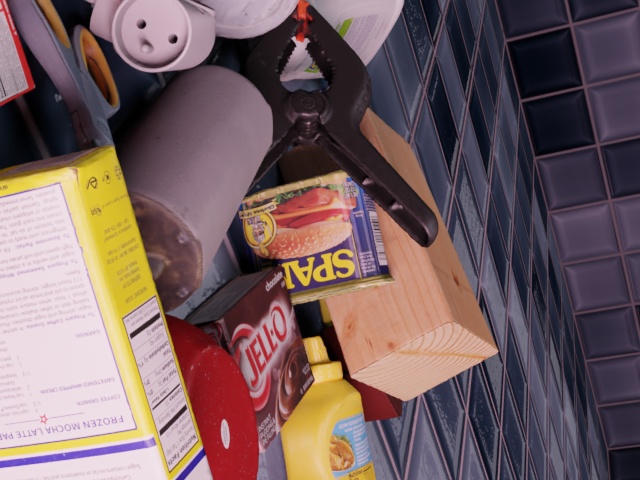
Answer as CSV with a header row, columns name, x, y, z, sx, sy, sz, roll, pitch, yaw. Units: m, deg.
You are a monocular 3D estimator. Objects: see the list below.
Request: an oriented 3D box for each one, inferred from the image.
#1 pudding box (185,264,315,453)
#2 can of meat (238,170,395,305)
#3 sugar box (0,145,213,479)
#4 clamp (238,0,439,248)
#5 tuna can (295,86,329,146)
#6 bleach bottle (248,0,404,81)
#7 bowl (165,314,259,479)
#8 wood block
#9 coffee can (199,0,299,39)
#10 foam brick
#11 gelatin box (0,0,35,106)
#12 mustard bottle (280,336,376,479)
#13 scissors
name,x,y,z,sx,sy,sz,roll,pitch,yaw
pudding box,-0.046,0.076,0.696,0.113,0.039,0.090,-48,125,-68
can of meat,-0.005,0.001,0.768,0.057,0.102,0.084,2,75,-71
sugar box,-0.106,0.057,0.437,0.048,0.093,0.176,-47,125,-66
clamp,0.001,-0.078,0.733,0.036,0.164,0.210,101,-5,-57
tuna can,0.004,-0.094,0.964,0.086,0.034,0.086,-11,90,-72
bleach bottle,0.000,-0.187,0.912,0.103,0.068,0.250,-59,171,18
bowl,-0.075,0.105,0.565,0.162,0.055,0.162,-11,90,-72
wood block,0.051,0.009,0.847,0.090,0.090,0.206,33,32,-52
coffee can,-0.048,-0.217,0.763,0.140,0.103,0.103,-72,146,-57
foam brick,0.035,0.113,0.903,0.078,0.051,0.053,60,26,-45
gelatin box,-0.163,-0.086,0.452,0.089,0.030,0.073,-60,137,-65
mustard bottle,0.008,0.166,0.775,0.096,0.058,0.191,2,78,-66
scissors,-0.118,-0.066,0.501,0.096,0.016,0.202,55,8,-33
